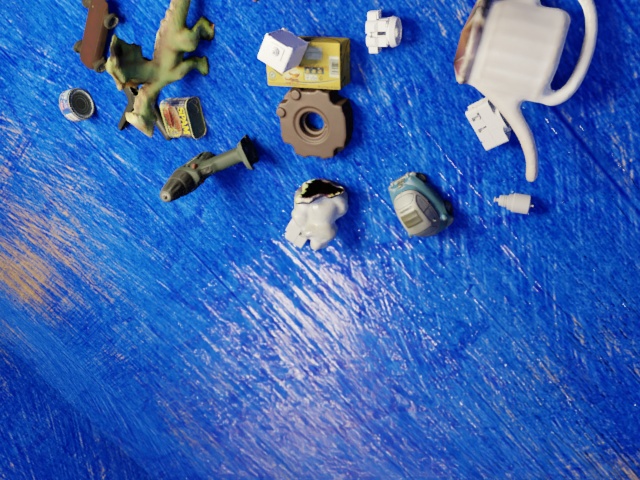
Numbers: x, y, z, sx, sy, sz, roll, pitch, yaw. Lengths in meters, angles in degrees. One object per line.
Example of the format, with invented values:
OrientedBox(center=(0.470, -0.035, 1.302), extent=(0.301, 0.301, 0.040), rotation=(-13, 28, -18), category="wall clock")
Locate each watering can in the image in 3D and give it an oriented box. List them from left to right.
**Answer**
OrientedBox(center=(0.348, -0.292, 0.919), extent=(0.225, 0.105, 0.343), rotation=(17, 107, 12), category="watering can")

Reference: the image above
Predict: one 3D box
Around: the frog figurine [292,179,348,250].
OrientedBox(center=(0.004, -0.062, 1.233), extent=(0.125, 0.138, 0.156), rotation=(50, 157, 46), category="frog figurine")

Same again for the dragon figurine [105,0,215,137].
OrientedBox(center=(-0.349, -0.410, 1.100), extent=(0.123, 0.247, 0.401), rotation=(27, 129, 12), category="dragon figurine")
